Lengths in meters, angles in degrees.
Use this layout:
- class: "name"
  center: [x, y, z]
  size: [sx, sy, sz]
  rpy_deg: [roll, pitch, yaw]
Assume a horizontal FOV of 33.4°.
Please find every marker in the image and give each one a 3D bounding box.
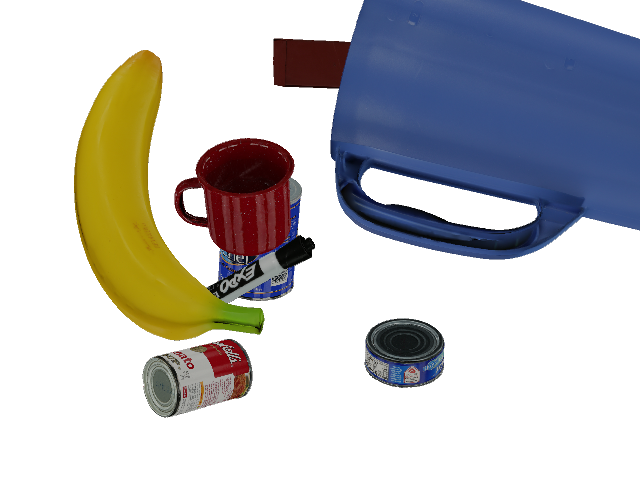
- class: "marker"
  center: [-0.057, 0.030, 0.802]
  size: [0.121, 0.020, 0.020]
  rpy_deg: [-29, -8, 14]

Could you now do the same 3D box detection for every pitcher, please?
- class: "pitcher"
  center: [0.131, -0.073, 0.666]
  size: [0.243, 0.149, 0.144]
  rpy_deg: [17, 31, 7]

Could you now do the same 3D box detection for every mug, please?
- class: "mug"
  center: [-0.082, -0.038, 1.029]
  size: [0.117, 0.081, 0.093]
  rpy_deg: [-6, 41, -5]

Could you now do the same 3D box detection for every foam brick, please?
- class: "foam brick"
  center: [-0.009, -0.193, 1.165]
  size: [0.078, 0.051, 0.053]
  rpy_deg: [0, 12, -16]

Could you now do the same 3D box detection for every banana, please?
- class: "banana"
  center: [-0.091, -0.020, 0.543]
  size: [0.069, 0.198, 0.037]
  rpy_deg: [-13, -35, -17]

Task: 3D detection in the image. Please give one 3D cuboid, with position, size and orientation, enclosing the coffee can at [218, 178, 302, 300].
- class: "coffee can"
  center: [-0.080, -0.007, 1.391]
  size: [0.103, 0.140, 0.103]
  rpy_deg: [4, 27, -2]

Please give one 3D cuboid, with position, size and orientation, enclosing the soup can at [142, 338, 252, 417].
- class: "soup can"
  center: [-0.135, 0.150, 1.167]
  size: [0.102, 0.068, 0.069]
  rpy_deg: [-9, 6, -42]

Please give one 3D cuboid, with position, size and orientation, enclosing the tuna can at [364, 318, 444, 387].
- class: "tuna can"
  center: [0.090, 0.119, 1.146]
  size: [0.086, 0.034, 0.086]
  rpy_deg: [-1, 29, 0]
